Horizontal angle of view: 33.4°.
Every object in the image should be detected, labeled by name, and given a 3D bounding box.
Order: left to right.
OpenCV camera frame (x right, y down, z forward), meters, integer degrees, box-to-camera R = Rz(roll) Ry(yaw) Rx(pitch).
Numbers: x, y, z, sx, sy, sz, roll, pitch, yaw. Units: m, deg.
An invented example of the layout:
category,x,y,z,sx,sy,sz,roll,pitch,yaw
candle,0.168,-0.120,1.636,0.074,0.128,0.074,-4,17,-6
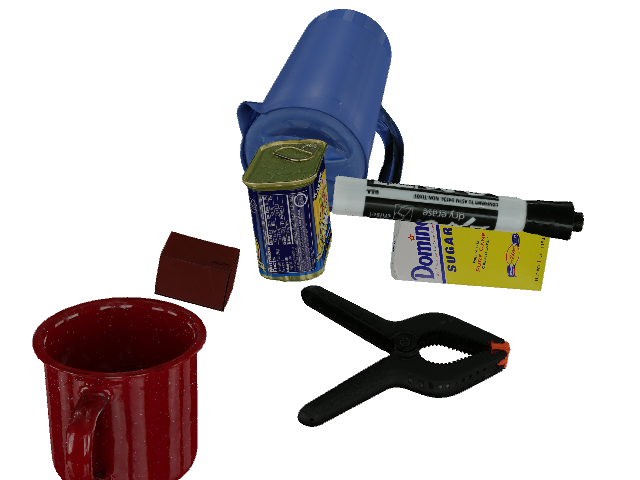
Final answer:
category,x,y,z,sx,sy,sz,roll,pitch,yaw
mug,-0.111,0.092,0.581,0.093,0.081,0.117,4,22,5
foam brick,-0.131,0.033,1.130,0.078,0.051,0.053,15,31,1
can of meat,-0.023,-0.025,0.845,0.057,0.084,0.102,-3,23,9
pitcher,0.015,-0.144,1.162,0.145,0.149,0.242,-2,38,18
clamp,0.075,0.117,1.024,0.210,0.164,0.036,6,-43,5
marker,0.066,-0.015,0.517,0.121,0.020,0.020,6,0,1
sugar box,0.173,0.005,1.241,0.176,0.093,0.048,3,22,-2
